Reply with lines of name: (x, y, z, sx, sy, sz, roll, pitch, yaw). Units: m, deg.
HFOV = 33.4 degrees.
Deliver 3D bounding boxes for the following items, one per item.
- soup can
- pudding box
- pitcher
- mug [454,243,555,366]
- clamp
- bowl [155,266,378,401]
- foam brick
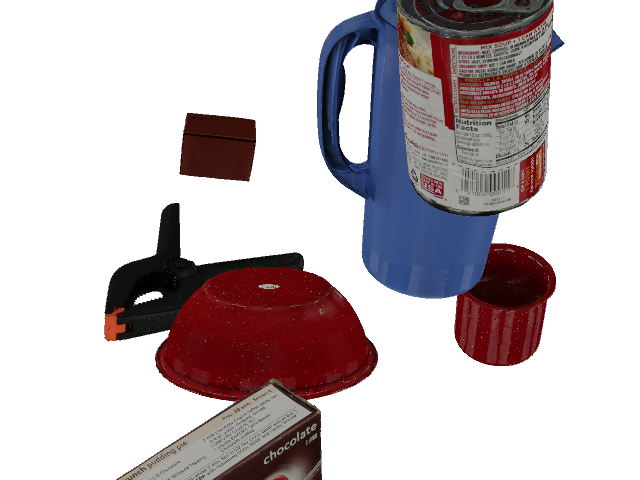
soup can: (0.071, -0.069, 0.485, 0.068, 0.102, 0.068, -5, 42, 4)
pudding box: (-0.050, 0.130, 0.496, 0.039, 0.090, 0.113, 30, 47, 34)
pitcher: (0.087, -0.077, 0.868, 0.149, 0.243, 0.144, 25, 38, 27)
mug: (0.165, 0.055, 1.004, 0.093, 0.081, 0.117, -11, 41, -11)
clamp: (-0.139, 0.030, 1.009, 0.165, 0.036, 0.209, 26, 36, 28)
bowl: (-0.038, 0.058, 0.766, 0.162, 0.055, 0.162, 1, 16, 0)
foam brick: (-0.110, -0.101, 1.153, 0.078, 0.051, 0.053, 6, 31, -5)
